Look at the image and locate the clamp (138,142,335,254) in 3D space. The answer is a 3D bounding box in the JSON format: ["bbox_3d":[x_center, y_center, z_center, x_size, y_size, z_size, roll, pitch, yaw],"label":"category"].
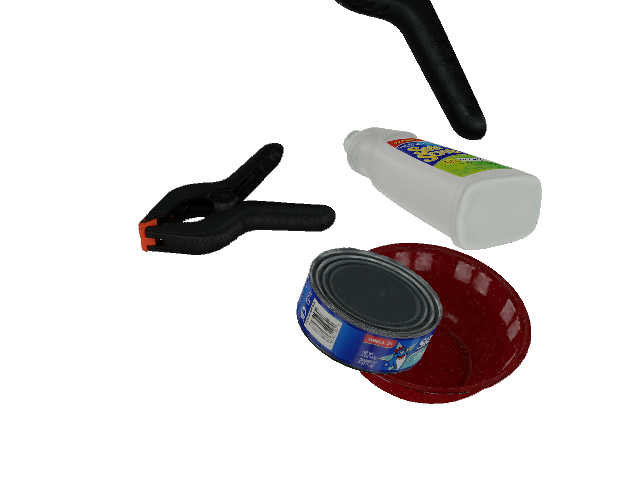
[{"bbox_3d":[-0.084,-0.036,0.963,0.171,0.039,0.120,-11,38,-15],"label":"clamp"}]

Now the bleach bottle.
[{"bbox_3d":[0.096,-0.064,1.045,0.102,0.068,0.251,-9,23,-31],"label":"bleach bottle"}]

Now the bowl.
[{"bbox_3d":[0.082,0.075,0.846,0.162,0.055,0.162,4,42,-4],"label":"bowl"}]

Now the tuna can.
[{"bbox_3d":[0.029,0.043,0.656,0.086,0.034,0.086,15,30,-9],"label":"tuna can"}]

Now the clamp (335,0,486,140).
[{"bbox_3d":[0.063,-0.175,0.758,0.210,0.164,0.036,27,-27,-9],"label":"clamp"}]
